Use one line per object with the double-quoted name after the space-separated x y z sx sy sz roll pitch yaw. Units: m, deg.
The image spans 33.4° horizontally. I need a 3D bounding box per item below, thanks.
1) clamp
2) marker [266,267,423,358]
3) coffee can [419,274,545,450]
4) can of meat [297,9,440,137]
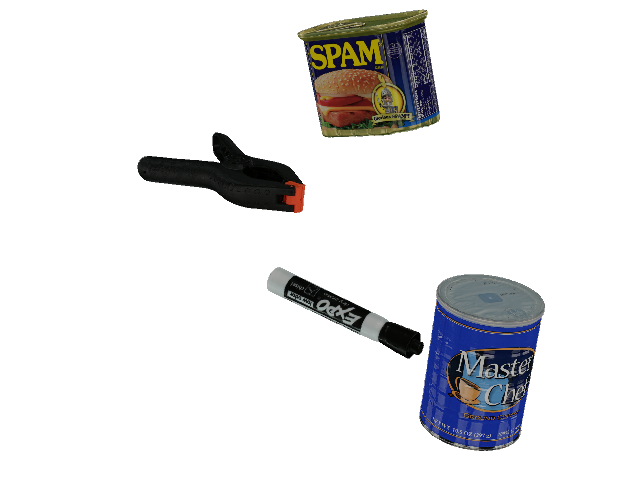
-0.093 -0.063 1.042 0.120 0.039 0.172 -26 35 -36 "clamp"
0.016 0.049 0.725 0.121 0.020 0.020 24 12 27 "marker"
0.155 0.117 1.038 0.103 0.140 0.103 5 22 -2 "coffee can"
0.039 -0.127 0.821 0.102 0.084 0.057 3 22 40 "can of meat"
